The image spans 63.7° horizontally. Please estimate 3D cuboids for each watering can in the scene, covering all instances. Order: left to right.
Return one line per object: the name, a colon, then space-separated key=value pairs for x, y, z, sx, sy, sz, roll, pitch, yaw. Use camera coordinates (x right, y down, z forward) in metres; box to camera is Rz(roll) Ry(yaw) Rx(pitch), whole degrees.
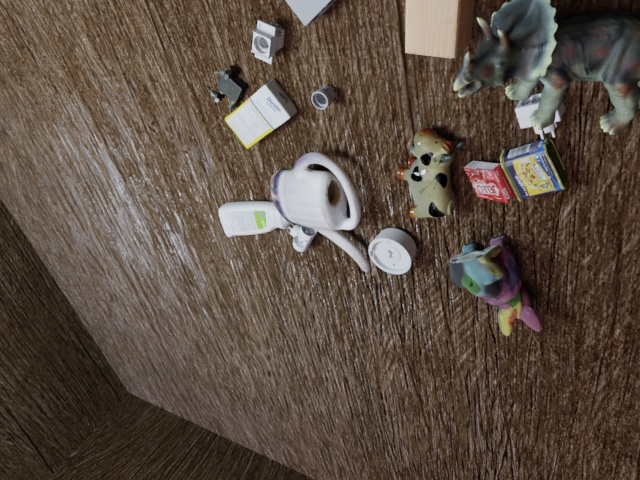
watering can: x=0.004 y=-0.063 z=1.253 sx=0.225 sy=0.106 sz=0.340 roll=9 pitch=132 yaw=33
